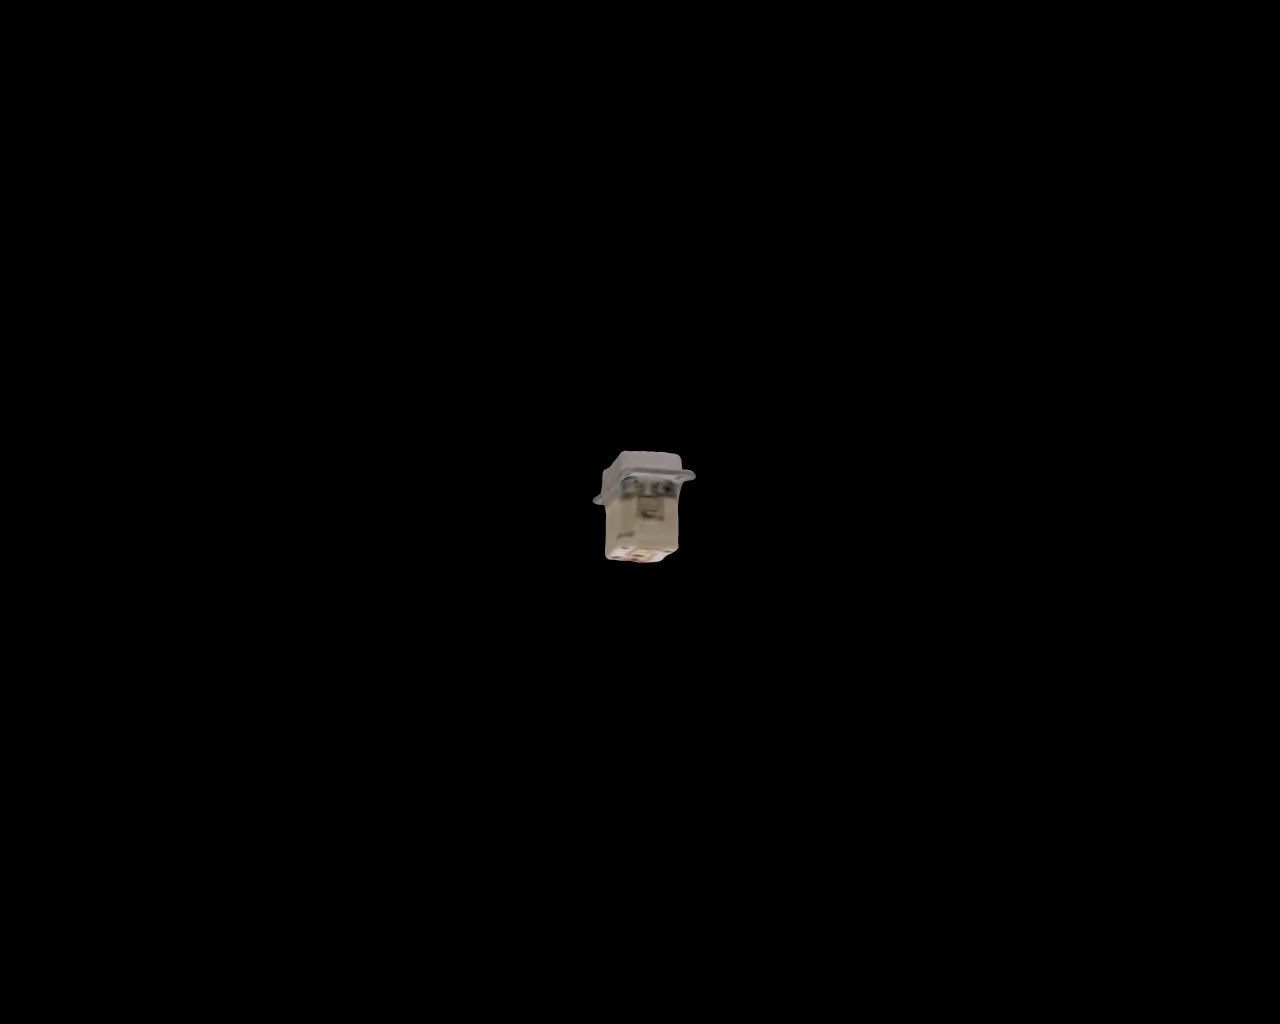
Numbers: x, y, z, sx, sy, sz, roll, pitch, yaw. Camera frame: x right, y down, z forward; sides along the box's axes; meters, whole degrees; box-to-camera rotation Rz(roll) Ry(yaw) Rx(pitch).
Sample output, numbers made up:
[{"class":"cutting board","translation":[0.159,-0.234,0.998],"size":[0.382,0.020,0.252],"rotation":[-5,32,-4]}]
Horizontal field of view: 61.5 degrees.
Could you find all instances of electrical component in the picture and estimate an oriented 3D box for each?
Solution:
[{"class":"electrical component","translation":[0.001,-0.003,0.650],"size":[0.042,0.064,0.081],"rotation":[4,-14,-15]}]
